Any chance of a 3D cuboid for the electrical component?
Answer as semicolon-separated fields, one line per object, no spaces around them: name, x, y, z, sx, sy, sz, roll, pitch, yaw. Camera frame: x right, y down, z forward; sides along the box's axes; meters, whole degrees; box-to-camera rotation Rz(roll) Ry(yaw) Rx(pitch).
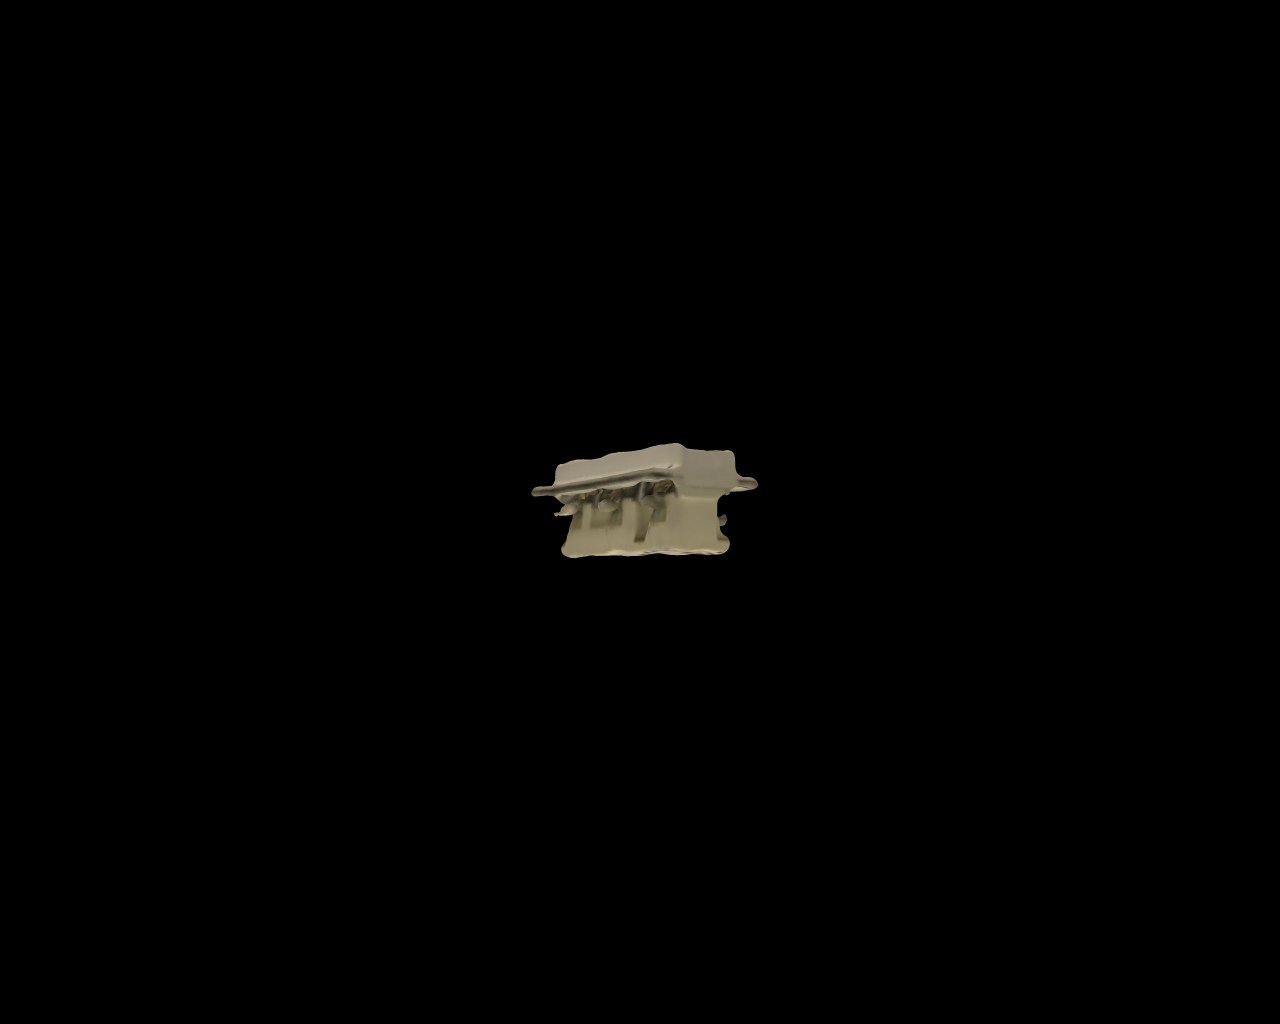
electrical component;0.001;-0.003;0.650;0.079;0.063;0.121;4;-6;-39
